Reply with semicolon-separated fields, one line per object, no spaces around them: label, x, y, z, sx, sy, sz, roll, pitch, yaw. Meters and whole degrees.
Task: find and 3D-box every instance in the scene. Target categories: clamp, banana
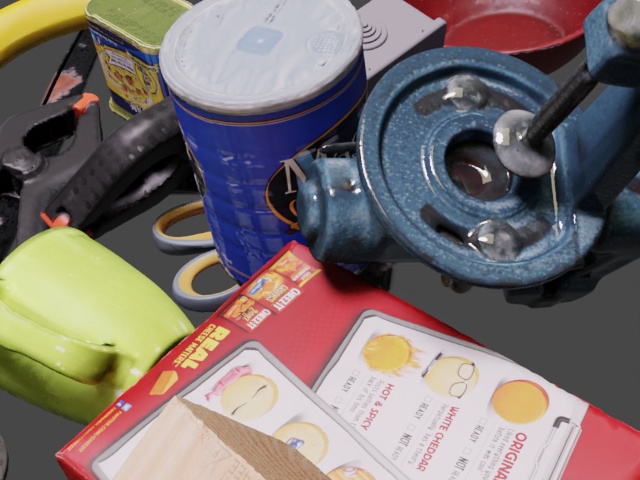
clamp;-0.203;-0.040;0.691;0.120;0.039;0.171;21;46;2
clamp;-0.079;-0.073;0.647;0.209;0.164;0.036;-38;78;-15
banana;-0.222;-0.155;0.824;0.197;0.037;0.069;-41;81;-23

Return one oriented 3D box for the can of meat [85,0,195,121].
can of meat;-0.110;-0.121;0.730;0.057;0.084;0.102;-37;50;-25

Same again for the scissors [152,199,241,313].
scissors;-0.004;0.001;0.634;0.202;0.016;0.096;-3;46;8

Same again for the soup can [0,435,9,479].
soup can;-0.201;0.088;0.523;0.068;0.102;0.068;-6;44;5

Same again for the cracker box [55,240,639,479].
cracker box;0.015;0.112;0.479;0.214;0.072;0.164;29;58;32

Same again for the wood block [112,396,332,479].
wood block;-0.061;0.169;0.361;0.090;0.090;0.206;35;88;35

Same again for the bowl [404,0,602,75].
bowl;0.126;-0.155;0.736;0.162;0.055;0.162;-6;44;6

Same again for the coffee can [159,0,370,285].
coffee can;-0.021;-0.052;0.577;0.103;0.140;0.103;-5;46;5
